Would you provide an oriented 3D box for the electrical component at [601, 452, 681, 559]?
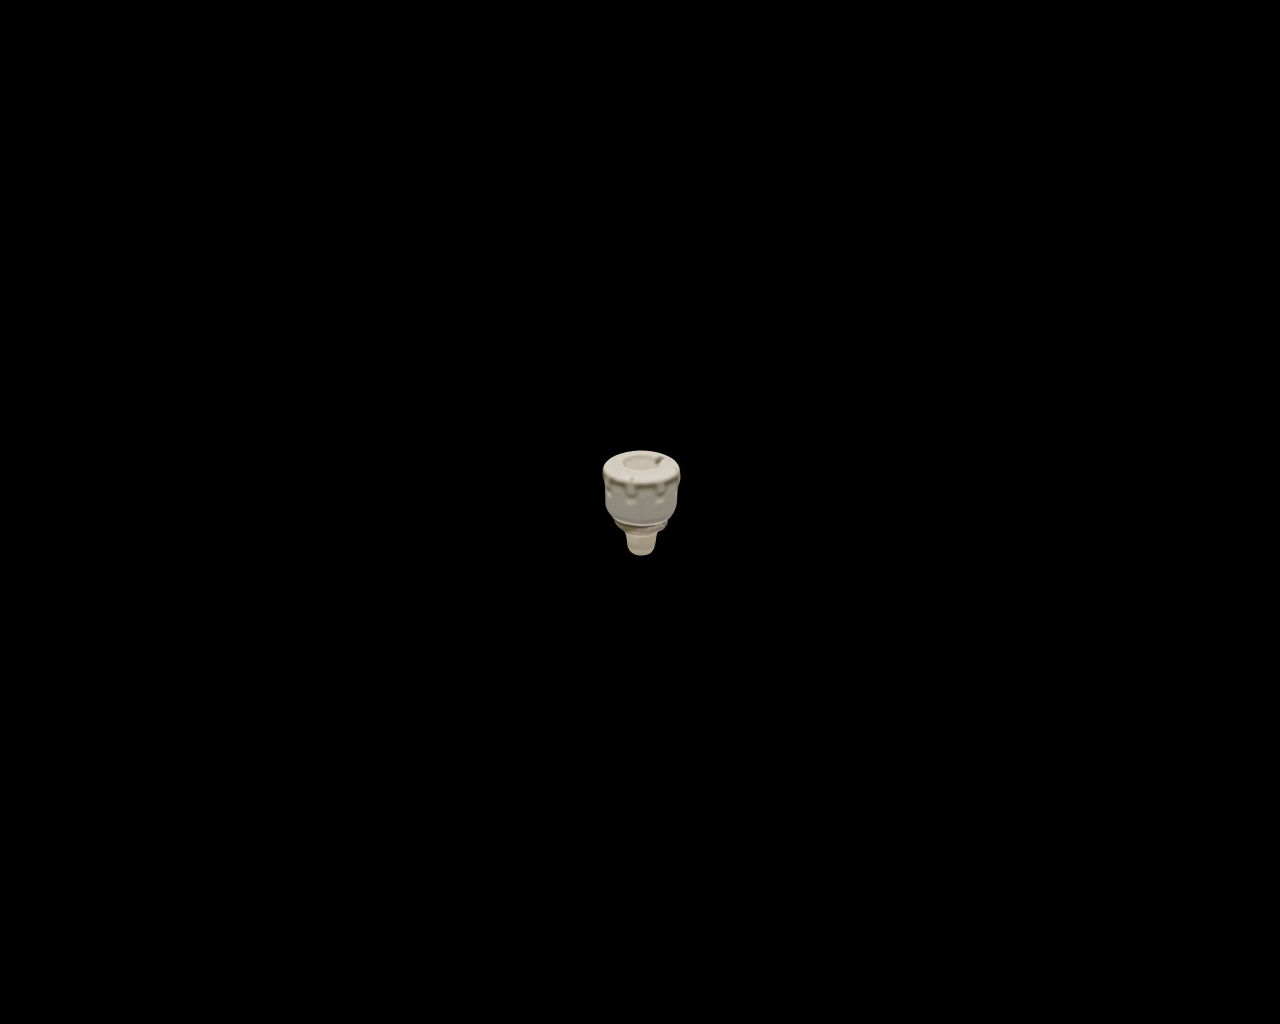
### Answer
[{"bbox_3d":[0.001,-0.003,0.650,0.048,0.062,0.048,0,25,0],"label":"electrical component"}]
